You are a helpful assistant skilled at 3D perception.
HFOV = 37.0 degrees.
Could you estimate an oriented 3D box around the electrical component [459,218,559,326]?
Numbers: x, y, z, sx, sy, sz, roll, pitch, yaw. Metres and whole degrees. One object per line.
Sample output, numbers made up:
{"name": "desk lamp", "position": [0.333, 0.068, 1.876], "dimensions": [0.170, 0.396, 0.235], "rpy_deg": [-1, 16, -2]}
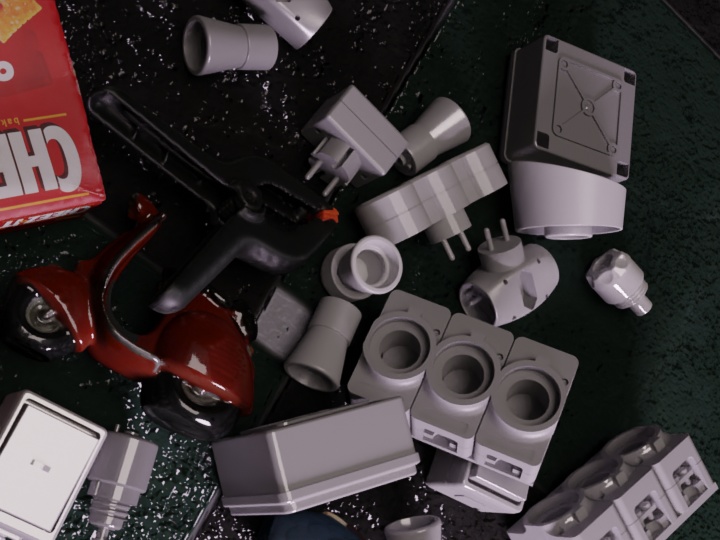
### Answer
{"name": "electrical component", "position": [0.120, -0.003, 0.893], "dimensions": [0.077, 0.043, 0.079], "rpy_deg": [-30, 115, -30]}

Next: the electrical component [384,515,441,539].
{"name": "electrical component", "position": [0.046, 0.224, 0.817], "dimensions": [0.044, 0.044, 0.065], "rpy_deg": [-11, 91, -30]}

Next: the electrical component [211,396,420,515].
{"name": "electrical component", "position": [-0.033, 0.130, 0.751], "dimensions": [0.109, 0.109, 0.056], "rpy_deg": [-11, 84, -30]}

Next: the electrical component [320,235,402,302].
{"name": "electrical component", "position": [0.000, 0.000, 0.824], "dimensions": [0.045, 0.055, 0.045], "rpy_deg": [6, 78, -28]}

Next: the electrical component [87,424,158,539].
{"name": "electrical component", "position": [-0.162, 0.142, 0.715], "dimensions": [0.040, 0.040, 0.078], "rpy_deg": [21, 71, -24]}

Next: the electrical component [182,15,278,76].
{"name": "electrical component", "position": [-0.095, -0.168, 0.812], "dimensions": [0.065, 0.044, 0.044], "rpy_deg": [-7, 84, -35]}

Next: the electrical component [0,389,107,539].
{"name": "electrical component", "position": [-0.211, 0.130, 0.678], "dimensions": [0.062, 0.061, 0.096], "rpy_deg": [32, 67, -21]}

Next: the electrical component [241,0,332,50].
{"name": "electrical component", "position": [-0.056, -0.227, 0.843], "dimensions": [0.077, 0.043, 0.079], "rpy_deg": [40, 64, -17]}

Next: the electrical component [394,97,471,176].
{"name": "electrical component", "position": [0.054, -0.107, 0.884], "dimensions": [0.065, 0.044, 0.044], "rpy_deg": [-39, 100, -24]}

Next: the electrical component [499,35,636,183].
{"name": "electrical component", "position": [0.185, -0.136, 0.953], "dimensions": [0.109, 0.056, 0.108], "rpy_deg": [15, 74, -26]}

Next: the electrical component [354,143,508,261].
{"name": "electrical component", "position": [0.066, -0.044, 0.871], "dimensions": [0.138, 0.052, 0.073], "rpy_deg": [-29, 95, -31]}

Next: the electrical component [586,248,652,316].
{"name": "electrical component", "position": [0.236, 0.015, 0.962], "dimensions": [0.062, 0.043, 0.043], "rpy_deg": [45, 63, -17]}

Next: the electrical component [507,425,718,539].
{"name": "electrical component", "position": [0.205, 0.193, 0.883], "dimensions": [0.150, 0.089, 0.061], "rpy_deg": [-31, 96, -30]}

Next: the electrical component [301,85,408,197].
{"name": "electrical component", "position": [-0.014, -0.091, 0.838], "dimensions": [0.066, 0.047, 0.076], "rpy_deg": [44, 63, -15]}

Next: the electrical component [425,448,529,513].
{"name": "electrical component", "position": [0.105, 0.138, 0.854], "dimensions": [0.062, 0.061, 0.096], "rpy_deg": [29, 68, -22]}

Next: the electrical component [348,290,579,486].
{"name": "electrical component", "position": [0.076, 0.086, 0.804], "dimensions": [0.150, 0.061, 0.089], "rpy_deg": [21, 67, 13]}

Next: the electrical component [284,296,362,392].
{"name": "electrical component", "position": [-0.025, 0.053, 0.810], "dimensions": [0.044, 0.044, 0.065], "rpy_deg": [34, 61, -20]}

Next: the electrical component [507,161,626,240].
{"name": "electrical component", "position": [0.175, -0.059, 0.912], "dimensions": [0.099, 0.099, 0.064], "rpy_deg": [2, 86, -29]}
